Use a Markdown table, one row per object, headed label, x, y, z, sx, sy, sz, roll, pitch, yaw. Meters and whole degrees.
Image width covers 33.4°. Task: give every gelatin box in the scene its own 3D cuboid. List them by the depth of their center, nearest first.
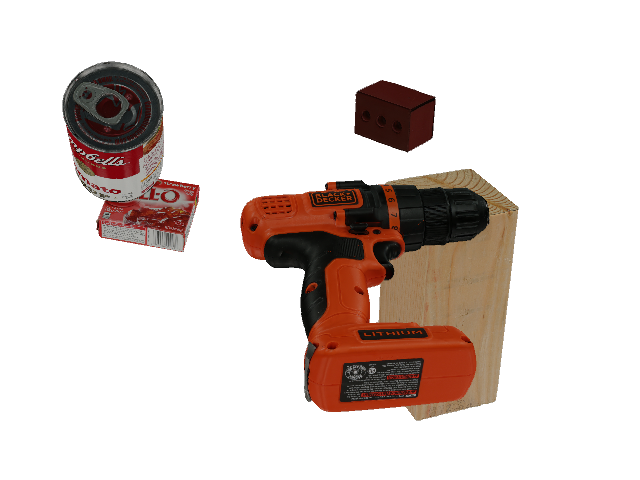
| label | x | y | z | sx | sy | sz | roll | pitch | yaw |
| --- | --- | --- | --- | --- | --- | --- | --- | --- | --- |
| gelatin box | -0.173 | -0.030 | 1.076 | 0.089 | 0.030 | 0.073 | 10 | 45 | 1 |

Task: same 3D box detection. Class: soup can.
| label | x | y | z | sx | sy | sz | roll | pitch | yaw |
| --- | --- | --- | --- | --- | --- | --- | --- | --- | --- |
| soup can | -0.148 | -0.076 | 0.771 | 0.068 | 0.068 | 0.102 | 0 | -18 | -8 |

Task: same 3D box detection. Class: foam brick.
| label | x | y | z | sx | sy | sz | roll | pitch | yaw |
| --- | --- | --- | --- | --- | --- | --- | --- | --- | --- |
| foam brick | 0.083 | -0.141 | 1.201 | 0.078 | 0.053 | 0.051 | 23 | 37 | 33 |

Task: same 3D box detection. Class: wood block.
| label | x | y | z | sx | sy | sz | roll | pitch | yaw |
| --- | --- | --- | --- | --- | --- | --- | --- | --- | --- |
| wood block | 0.113 | 0.050 | 0.982 | 0.090 | 0.206 | 0.091 | -10 | 31 | -19 |

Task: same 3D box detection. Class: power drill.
| label | x | y | z | sx | sy | sz | roll | pitch | yaw |
| --- | --- | --- | --- | --- | --- | --- | --- | --- | --- |
| power drill | 0.045 | 0.028 | 0.727 | 0.184 | 0.057 | 0.188 | -5 | 38 | -8 |
